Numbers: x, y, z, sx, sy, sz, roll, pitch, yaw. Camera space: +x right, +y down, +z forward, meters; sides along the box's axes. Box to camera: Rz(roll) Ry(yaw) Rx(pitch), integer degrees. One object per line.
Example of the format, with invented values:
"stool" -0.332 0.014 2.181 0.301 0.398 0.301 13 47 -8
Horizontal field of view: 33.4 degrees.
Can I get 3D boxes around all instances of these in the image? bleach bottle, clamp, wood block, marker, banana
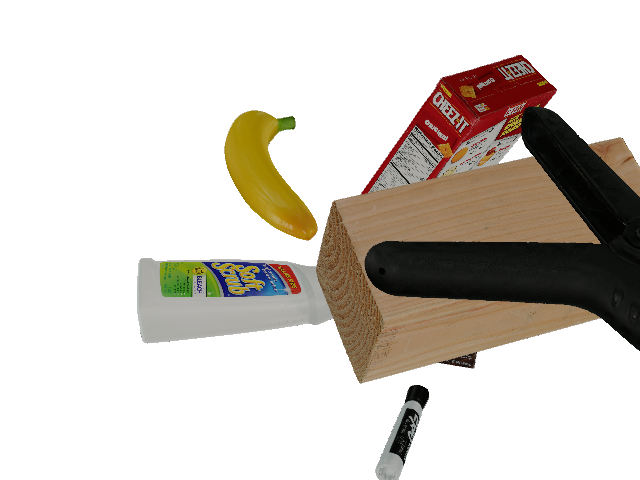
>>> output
"bleach bottle" -0.074 0.058 1.186 0.250 0.068 0.102 -5 35 -4
"clamp" 0.136 0.014 0.487 0.210 0.036 0.164 31 49 31
"wood block" 0.112 0.012 0.694 0.205 0.091 0.090 -13 -30 -16
"marker" 0.068 0.152 0.860 0.020 0.020 0.121 0 24 19
"banana" -0.046 -0.065 0.908 0.069 0.037 0.198 -1 36 -7

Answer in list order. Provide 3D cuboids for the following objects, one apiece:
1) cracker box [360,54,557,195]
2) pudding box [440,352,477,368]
"cracker box" 0.150 -0.105 1.225 0.163 0.072 0.214 -24 -24 -44
"pudding box" 0.119 0.083 1.155 0.113 0.090 0.039 8 23 4
